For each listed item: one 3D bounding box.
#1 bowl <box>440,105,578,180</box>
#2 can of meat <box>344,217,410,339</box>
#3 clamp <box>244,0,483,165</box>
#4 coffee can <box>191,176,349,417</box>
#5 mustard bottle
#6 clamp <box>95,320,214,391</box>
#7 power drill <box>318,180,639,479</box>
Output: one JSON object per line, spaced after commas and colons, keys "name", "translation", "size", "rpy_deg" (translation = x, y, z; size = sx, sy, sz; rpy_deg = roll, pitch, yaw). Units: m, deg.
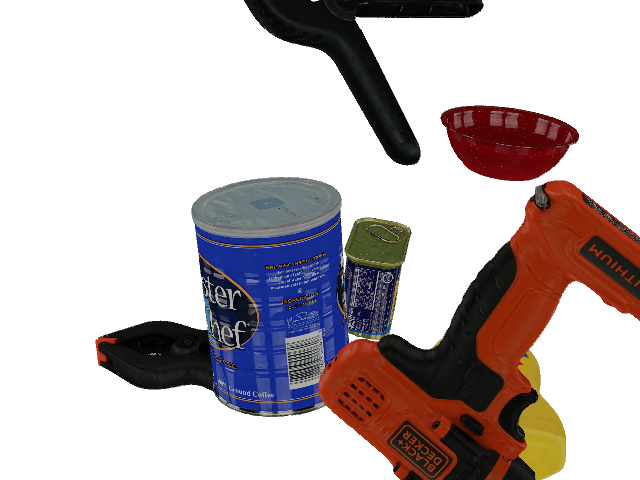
{"name": "bowl", "translation": [0.218, -0.111, 1.254], "size": [0.162, 0.055, 0.162], "rpy_deg": [5, 23, -2]}
{"name": "can of meat", "translation": [0.051, 0.036, 1.037], "size": [0.057, 0.084, 0.102], "rpy_deg": [10, 24, 6]}
{"name": "clamp", "translation": [0.014, -0.157, 0.768], "size": [0.209, 0.164, 0.036], "rpy_deg": [25, -28, -16]}
{"name": "coffee can", "translation": [-0.032, 0.037, 0.752], "size": [0.103, 0.140, 0.103], "rpy_deg": [-4, 22, 1]}
{"name": "mustard bottle", "translation": [0.133, 0.119, 0.868], "size": [0.096, 0.058, 0.191], "rpy_deg": [-6, 26, 2]}
{"name": "clamp", "translation": [-0.110, 0.098, 0.954], "size": [0.171, 0.039, 0.120], "rpy_deg": [10, 27, 8]}
{"name": "power drill", "translation": [0.118, 0.076, 0.580], "size": [0.184, 0.188, 0.057], "rpy_deg": [39, 14, -1]}
